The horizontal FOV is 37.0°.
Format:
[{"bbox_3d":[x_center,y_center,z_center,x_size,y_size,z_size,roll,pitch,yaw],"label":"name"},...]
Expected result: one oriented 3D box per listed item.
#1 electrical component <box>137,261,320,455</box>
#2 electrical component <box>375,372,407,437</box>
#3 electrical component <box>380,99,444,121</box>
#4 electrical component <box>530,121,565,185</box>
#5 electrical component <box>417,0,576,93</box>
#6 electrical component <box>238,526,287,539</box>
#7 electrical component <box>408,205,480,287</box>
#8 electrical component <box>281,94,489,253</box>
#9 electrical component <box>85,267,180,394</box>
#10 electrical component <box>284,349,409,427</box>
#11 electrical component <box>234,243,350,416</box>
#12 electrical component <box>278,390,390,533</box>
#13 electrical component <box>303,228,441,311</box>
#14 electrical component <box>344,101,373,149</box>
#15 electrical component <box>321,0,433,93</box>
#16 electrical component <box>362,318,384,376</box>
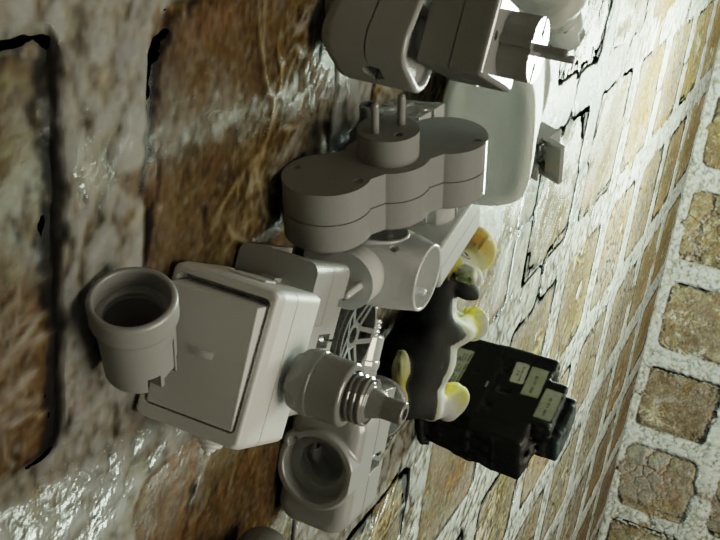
[{"bbox_3d":[-0.069,0.049,0.545,0.061,0.062,0.096,9,97,-69],"label":"electrical component"},{"bbox_3d":[0.005,0.104,0.800,0.055,0.048,0.066,-6,112,-60],"label":"electrical component"},{"bbox_3d":[0.032,-0.082,0.728,0.066,0.048,0.055,-39,133,-56],"label":"electrical component"},{"bbox_3d":[0.138,-0.104,0.948,0.064,0.081,0.042,-34,141,-26],"label":"electrical component"},{"bbox_3d":[0.082,-0.126,0.602,0.066,0.077,0.047,-1,107,-68],"label":"electrical component"},{"bbox_3d":[-0.071,0.191,0.672,0.055,0.045,0.045,-20,124,-64],"label":"electrical component"},{"bbox_3d":[0.055,-0.045,0.810,0.083,0.047,0.075,-54,152,-42],"label":"electrical component"},{"bbox_3d":[0.016,-0.067,0.631,0.138,0.052,0.073,-21,128,-28],"label":"electrical component"},{"bbox_3d":[-0.101,0.028,0.484,0.040,0.040,0.046,-55,159,-41],"label":"electrical component"},{"bbox_3d":[-0.005,0.063,0.538,0.035,0.061,0.035,-51,150,-45],"label":"electrical component"},{"bbox_3d":[-0.048,0.034,0.604,0.056,0.050,0.089,2,104,-69],"label":"electrical component"},{"bbox_3d":[-0.019,0.129,0.745,0.059,0.054,0.095,-24,127,-63],"label":"electrical component"},{"bbox_3d":[0.000,0.000,0.663,0.079,0.077,0.044,-36,138,-58],"label":"electrical component"},{"bbox_3d":[0.007,-0.077,0.681,0.035,0.035,0.061,-51,148,-45],"label":"electrical component"},{"bbox_3d":[0.018,-0.156,0.616,0.095,0.059,0.053,-69,159,-12],"label":"electrical component"},{"bbox_3d":[0.001,0.044,0.760,0.035,0.035,0.061,8,95,-69],"label":"electrical component"}]
